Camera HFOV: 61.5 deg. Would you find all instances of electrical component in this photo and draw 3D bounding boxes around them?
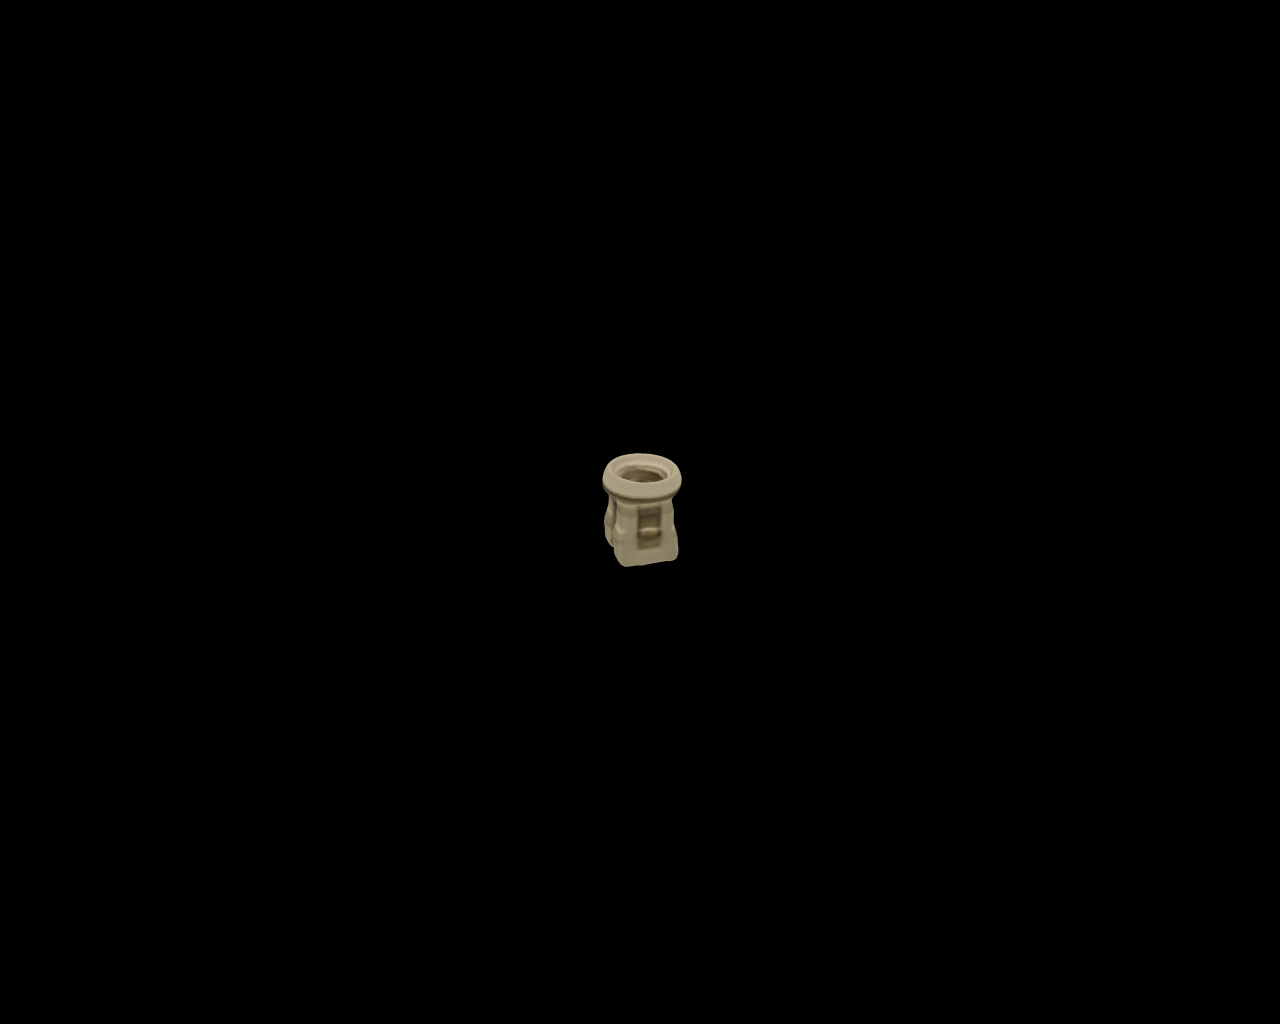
[{"bbox_3d":[0.001,-0.003,0.650,0.048,0.055,0.066,-7,27,-14],"label":"electrical component"}]
